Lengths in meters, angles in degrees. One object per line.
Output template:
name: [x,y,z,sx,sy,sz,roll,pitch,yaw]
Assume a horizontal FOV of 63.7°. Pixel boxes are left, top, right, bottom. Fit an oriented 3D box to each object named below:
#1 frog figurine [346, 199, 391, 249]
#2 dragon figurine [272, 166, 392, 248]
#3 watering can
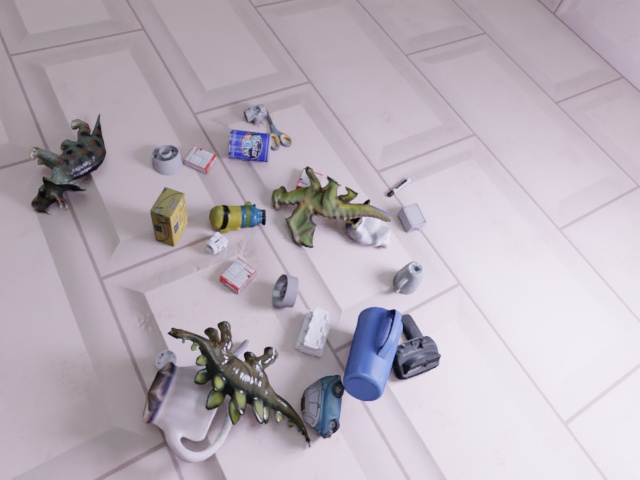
frog figurine: [0.167,-0.040,1.713,0.157,0.121,0.141,42,47,-28]
dragon figurine: [0.005,-0.084,1.662,0.414,0.121,0.242,35,95,24]
watering can: [-0.313,0.379,1.322,0.223,0.102,0.356,26,46,-13]
